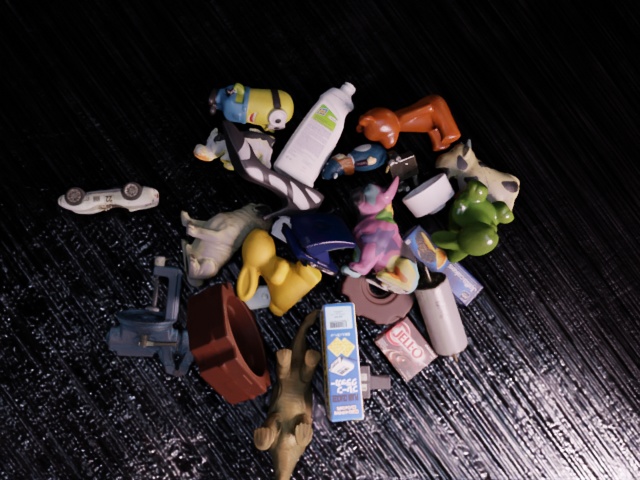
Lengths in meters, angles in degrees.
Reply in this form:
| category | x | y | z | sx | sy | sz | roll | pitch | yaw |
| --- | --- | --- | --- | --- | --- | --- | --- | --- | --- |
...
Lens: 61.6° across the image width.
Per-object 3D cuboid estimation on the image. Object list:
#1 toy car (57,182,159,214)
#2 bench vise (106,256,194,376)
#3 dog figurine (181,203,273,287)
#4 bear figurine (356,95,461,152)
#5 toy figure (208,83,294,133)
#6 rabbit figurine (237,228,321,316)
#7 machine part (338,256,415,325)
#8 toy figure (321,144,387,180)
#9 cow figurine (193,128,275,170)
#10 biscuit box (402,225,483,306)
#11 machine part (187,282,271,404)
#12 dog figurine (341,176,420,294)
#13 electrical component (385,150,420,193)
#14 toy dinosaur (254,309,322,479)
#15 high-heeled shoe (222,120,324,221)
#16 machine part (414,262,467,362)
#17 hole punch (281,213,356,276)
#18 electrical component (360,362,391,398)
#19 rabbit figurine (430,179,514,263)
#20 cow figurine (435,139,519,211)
| category | x | y | z | sx | sy | sz | roll | pitch | yaw |
| --- | --- | --- | --- | --- | --- | --- | --- | --- | --- |
| toy car | -0.445 | -0.085 | 1.134 | 0.202 | 0.073 | 0.056 | -6 | 86 | -5 |
| bench vise | -0.318 | 0.154 | 1.108 | 0.224 | 0.129 | 0.240 | 7 | 93 | -3 |
| dog figurine | -0.192 | 0.009 | 1.146 | 0.190 | 0.121 | 0.172 | -4 | 121 | -22 |
| bear figurine | 0.185 | -0.240 | 1.170 | 0.196 | 0.120 | 0.132 | -19 | 86 | -5 |
| toy figure | -0.147 | -0.293 | 1.164 | 0.180 | 0.082 | 0.089 | 11 | 89 | -6 |
| rabbit figurine | -0.100 | 0.060 | 1.112 | 0.162 | 0.122 | 0.173 | -39 | 94 | 10 |
| machine part | 0.130 | 0.098 | 1.178 | 0.179 | 0.056 | 0.179 | 0 | 87 | -5 |
| toy figure | 0.071 | -0.171 | 1.177 | 0.154 | 0.064 | 0.058 | -18 | 84 | -20 |
| cow figurine | -0.184 | -0.203 | 1.165 | 0.167 | 0.068 | 0.098 | 10 | 80 | -7 |
| biscuit box | 0.264 | 0.056 | 1.189 | 0.202 | 0.059 | 0.063 | 44 | 85 | -1 |
| machine part | -0.180 | 0.202 | 1.058 | 0.087 | 0.200 | 0.202 | -22 | 44 | 7 |
| dog figurine | 0.137 | -0.016 | 1.106 | 0.192 | 0.108 | 0.219 | 20 | 81 | -1 |
| electrical component | 0.180 | -0.151 | 1.185 | 0.078 | 0.045 | 0.102 | -16 | 124 | 0 |
| toy dinosaur | -0.062 | 0.366 | 1.070 | 0.105 | 0.198 | 0.471 | 13 | 75 | 5 |
| high-heeled shoe | -0.094 | -0.152 | 1.105 | 0.145 | 0.086 | 0.248 | -26 | 96 | -19 |
| machine part | 0.257 | 0.157 | 1.148 | 0.079 | 0.079 | 0.243 | -22 | 109 | -6 |
| hole punch | -0.002 | -0.003 | 1.063 | 0.115 | 0.142 | 0.092 | 22 | 117 | -34 |
| electrical component | 0.090 | 0.303 | 1.166 | 0.119 | 0.048 | 0.074 | -3 | 87 | -5 |
| rabbit figurine | 0.307 | -0.026 | 1.103 | 0.159 | 0.170 | 0.121 | -36 | 107 | 25 |
| cow figurine | 0.350 | -0.141 | 1.196 | 0.195 | 0.085 | 0.127 | 23 | 91 | 0 |
